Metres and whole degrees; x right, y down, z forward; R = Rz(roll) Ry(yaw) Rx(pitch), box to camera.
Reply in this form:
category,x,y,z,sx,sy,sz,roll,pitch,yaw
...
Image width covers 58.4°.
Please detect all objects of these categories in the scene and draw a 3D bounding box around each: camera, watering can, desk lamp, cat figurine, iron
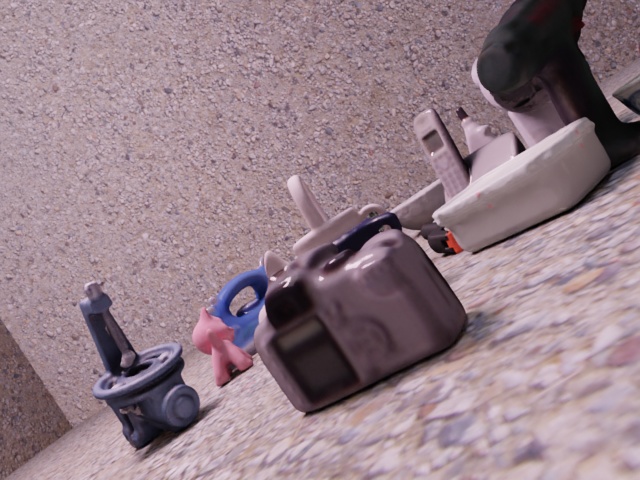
category,x,y,z,sx,sy,sz,roll,pitch,yaw
camera,0.031,0.041,0.439,0.143,0.101,0.137,-33,0,30
watering can,0.007,0.003,0.761,0.173,0.194,0.101,-33,0,-13
desk lamp,0.323,-0.218,0.912,0.118,0.213,0.203,-33,0,5
cat figurine,-0.166,0.163,0.916,0.067,0.118,0.127,-33,0,-12
iron,-0.138,0.131,1.071,0.118,0.141,0.259,-33,0,38

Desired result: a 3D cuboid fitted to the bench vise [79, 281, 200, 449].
category,x,y,z,sx,sy,sz,roll,pitch,yaw
bench vise,-0.270,0.171,0.760,0.207,0.220,0.122,-33,0,32

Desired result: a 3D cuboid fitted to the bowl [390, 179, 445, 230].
category,x,y,z,sx,sy,sz,roll,pitch,yaw
bowl,0.224,-0.068,1.176,0.167,0.075,0.167,-33,0,0

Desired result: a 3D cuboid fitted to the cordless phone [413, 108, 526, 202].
category,x,y,z,sx,sy,sz,roll,pitch,yaw
cordless phone,0.228,-0.138,0.889,0.094,0.185,0.147,-34,0,-45

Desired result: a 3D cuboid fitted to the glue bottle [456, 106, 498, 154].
category,x,y,z,sx,sy,sz,roll,pitch,yaw
glue bottle,0.322,-0.192,1.136,0.078,0.173,0.037,-33,0,44

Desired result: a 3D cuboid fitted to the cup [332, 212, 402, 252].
category,x,y,z,sx,sy,sz,roll,pitch,yaw
cup,0.052,0.032,0.595,0.117,0.095,0.092,-33,0,29

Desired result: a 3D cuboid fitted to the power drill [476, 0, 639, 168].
category,x,y,z,sx,sy,sz,roll,pitch,yaw
power drill,0.272,-0.182,0.610,0.230,0.208,0.075,-33,0,-32

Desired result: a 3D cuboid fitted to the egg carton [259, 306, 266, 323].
category,x,y,z,sx,sy,sz,roll,pitch,yaw
egg carton,-0.018,0.094,0.847,0.151,0.069,0.107,-33,0,-31
